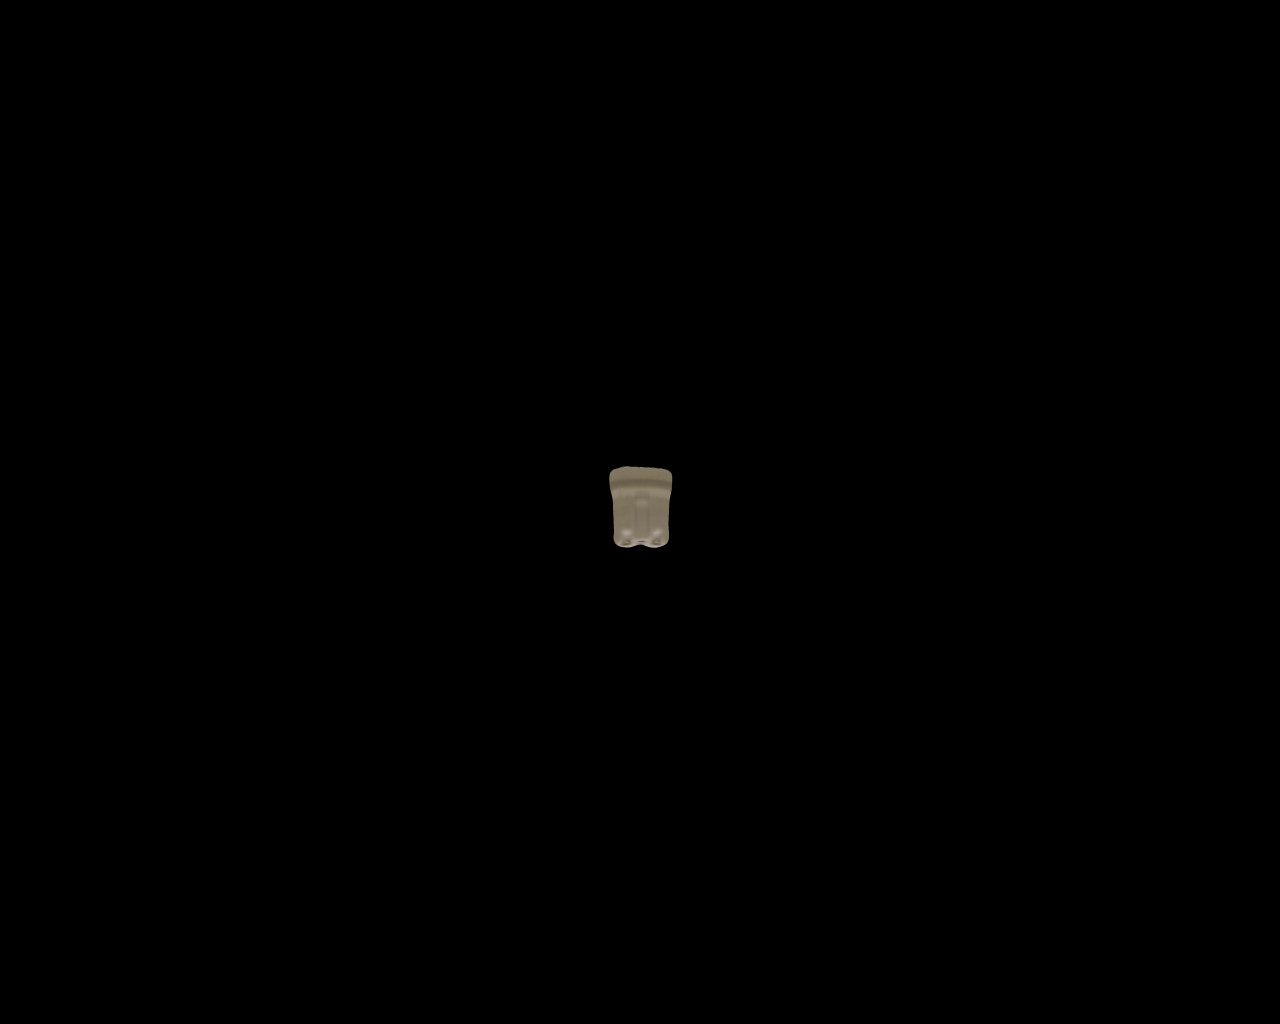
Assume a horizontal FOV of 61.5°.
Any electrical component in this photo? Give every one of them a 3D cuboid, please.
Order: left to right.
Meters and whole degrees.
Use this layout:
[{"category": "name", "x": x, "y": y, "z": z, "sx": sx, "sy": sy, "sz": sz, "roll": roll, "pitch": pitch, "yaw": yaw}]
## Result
[{"category": "electrical component", "x": 0.001, "y": -0.003, "z": 0.650, "sx": 0.040, "sy": 0.046, "sz": 0.040, "roll": 0, "pitch": -7, "yaw": 0}]
